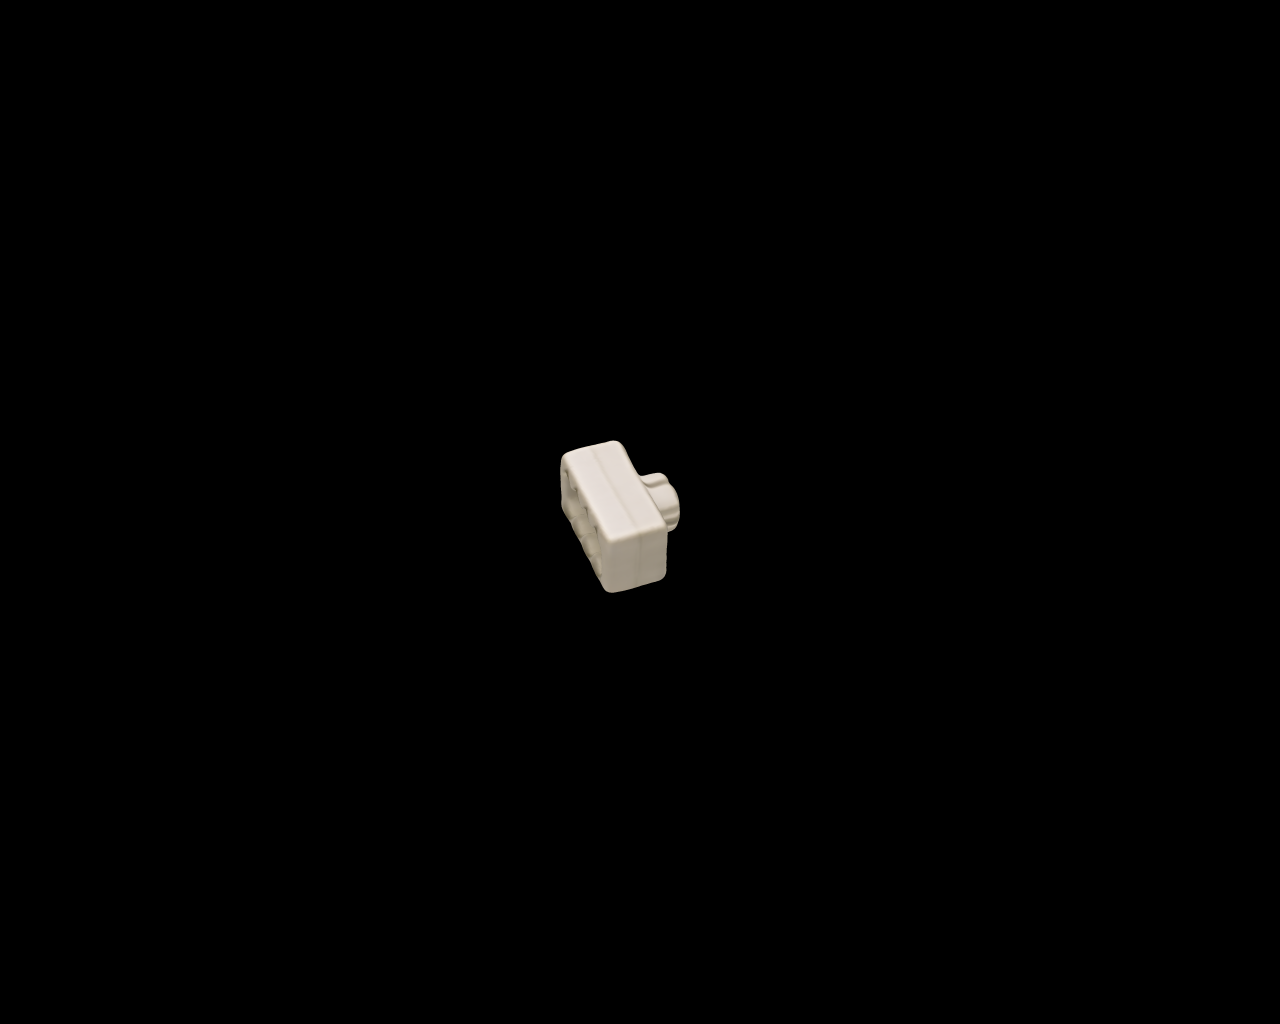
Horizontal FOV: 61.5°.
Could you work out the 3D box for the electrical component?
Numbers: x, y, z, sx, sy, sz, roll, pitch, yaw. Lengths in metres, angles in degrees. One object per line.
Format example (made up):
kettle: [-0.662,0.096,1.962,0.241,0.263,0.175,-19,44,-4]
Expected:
electrical component: [0.001,-0.003,0.650,0.076,0.047,0.083,-15,47,-15]
